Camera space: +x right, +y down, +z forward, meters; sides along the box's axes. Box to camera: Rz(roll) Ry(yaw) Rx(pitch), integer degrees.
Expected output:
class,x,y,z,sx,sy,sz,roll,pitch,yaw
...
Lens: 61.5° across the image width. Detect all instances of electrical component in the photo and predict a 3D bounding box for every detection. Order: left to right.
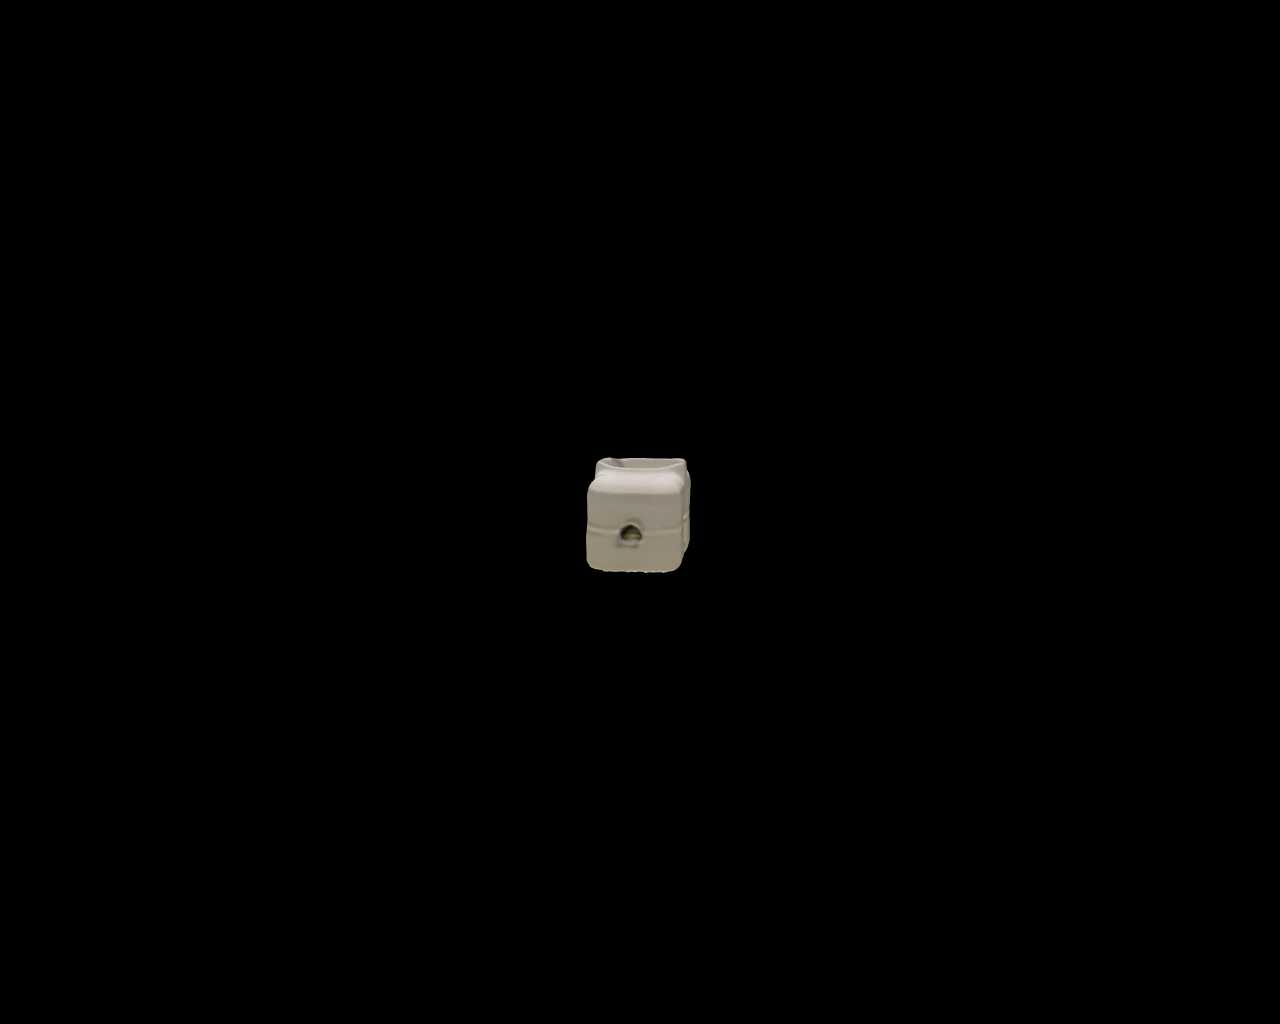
class,x,y,z,sx,sy,sz,roll,pitch,yaw
electrical component,0.001,-0.003,0.650,0.054,0.059,0.095,1,9,7
